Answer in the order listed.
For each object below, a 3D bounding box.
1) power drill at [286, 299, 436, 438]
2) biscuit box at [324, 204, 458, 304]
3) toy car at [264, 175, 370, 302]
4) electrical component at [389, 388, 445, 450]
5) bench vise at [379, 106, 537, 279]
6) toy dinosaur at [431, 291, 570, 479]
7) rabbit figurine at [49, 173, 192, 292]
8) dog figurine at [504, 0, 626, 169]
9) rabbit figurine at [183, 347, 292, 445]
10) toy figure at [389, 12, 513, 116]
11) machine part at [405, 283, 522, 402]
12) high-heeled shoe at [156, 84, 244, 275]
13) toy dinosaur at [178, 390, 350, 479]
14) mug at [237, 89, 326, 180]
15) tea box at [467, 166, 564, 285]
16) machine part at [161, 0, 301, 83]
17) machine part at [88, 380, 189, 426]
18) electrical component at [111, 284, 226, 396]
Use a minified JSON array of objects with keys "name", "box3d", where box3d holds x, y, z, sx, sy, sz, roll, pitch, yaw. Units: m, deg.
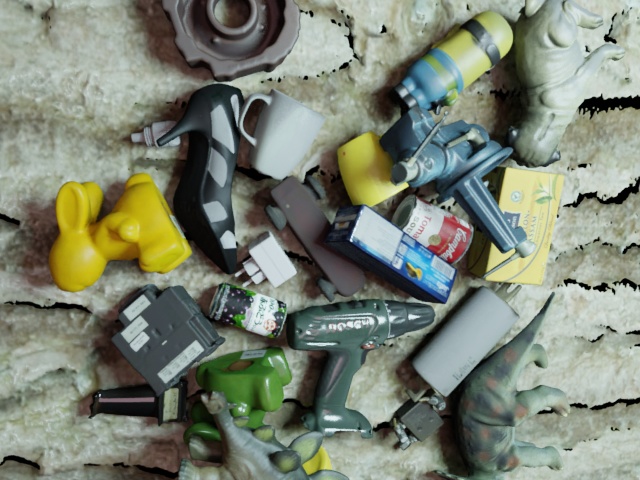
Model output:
[{"name":"power drill","box3d":[0.059,0.189,0.809,0.232,0.086,0.207,6,104,-17]},{"name":"biscuit box","box3d":[0.106,0.024,0.763,0.202,0.063,0.059,33,71,-28]},{"name":"toy car","box3d":[-0.002,-0.002,0.775,0.089,0.053,0.202,-38,109,-5]},{"name":"electrical component","box3d":[0.157,0.287,0.862,0.102,0.045,0.078,-34,103,-1]},{"name":"bench vise","box3d":[0.195,-0.071,0.707,0.129,0.223,0.240,-40,81,32]},{"name":"toy dinosaur","box3d":[0.276,0.281,0.850,0.192,0.131,0.404,-3,95,-9]},{"name":"rabbit figurine","box3d":[-0.276,-0.003,0.694,0.173,0.122,0.162,-31,99,-2]},{"name":"dog figurine","box3d":[0.298,-0.213,0.741,0.172,0.121,0.190,32,90,-14]},{"name":"rabbit figurine","box3d":[-0.114,0.258,0.771,0.159,0.121,0.170,-8,100,-1]},{"name":"toy figure","box3d":[0.183,-0.237,0.741,0.180,0.089,0.082,-36,110,-4]},{"name":"machine part","box3d":[0.223,0.155,0.830,0.079,0.079,0.243,43,91,-14]},{"name":"high-heeled shoe","box3d":[-0.131,-0.084,0.745,0.145,0.086,0.248,-40,128,-32]},{"name":"toy dinosaur","box3d":[-0.054,0.376,0.728,0.199,0.105,0.470,-13,116,7]},{"name":"mug","box3d":[-0.060,-0.140,0.720,0.109,0.081,0.107,16,106,-37]},{"name":"tea box","box3d":[0.293,-0.023,0.812,0.098,0.068,0.169,4,101,-12]},{"name":"machine part","box3d":[-0.114,-0.292,0.691,0.179,0.056,0.179,-1,94,-10]},{"name":"machine part","box3d":[-0.264,0.237,0.787,0.139,0.039,0.084,0,109,-11]},{"name":"electrical component","box3d":[-0.217,0.128,0.751,0.115,0.058,0.134,-39,85,-2]}]
